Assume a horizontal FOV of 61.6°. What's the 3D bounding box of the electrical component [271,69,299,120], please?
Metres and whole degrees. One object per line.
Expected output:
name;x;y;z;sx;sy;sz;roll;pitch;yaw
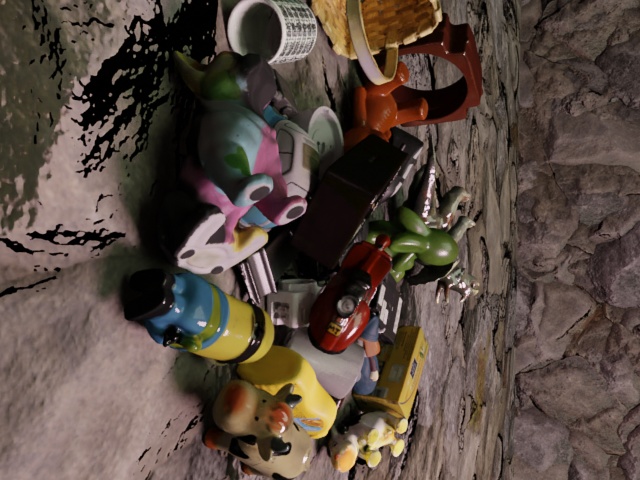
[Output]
electrical component;-0.052;-0.193;0.722;0.094;0.021;0.063;37;29;-57

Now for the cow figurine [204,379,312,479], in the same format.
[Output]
cow figurine;-0.064;0.226;0.631;0.194;0.127;0.085;62;36;-45

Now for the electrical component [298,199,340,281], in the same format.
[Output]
electrical component;-0.002;-0.002;0.821;0.075;0.048;0.119;-15;106;-61

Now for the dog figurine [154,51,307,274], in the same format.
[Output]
dog figurine;-0.113;-0.096;0.572;0.108;0.191;0.219;22;37;-56

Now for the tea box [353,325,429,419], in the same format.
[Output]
tea box;0.138;0.247;1.030;0.170;0.098;0.068;-60;140;-38

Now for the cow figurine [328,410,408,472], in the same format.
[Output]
cow figurine;0.065;0.338;0.922;0.167;0.098;0.068;0;97;-42

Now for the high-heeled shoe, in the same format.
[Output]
high-heeled shoe;0.133;-0.143;1.059;0.145;0.086;0.249;-61;180;21

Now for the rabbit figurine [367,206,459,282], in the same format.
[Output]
rabbit figurine;0.168;0.000;1.001;0.159;0.170;0.121;48;50;-52

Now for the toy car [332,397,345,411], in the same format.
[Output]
toy car;0.027;0.172;0.872;0.089;0.053;0.202;44;52;-78

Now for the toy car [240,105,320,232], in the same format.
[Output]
toy car;-0.051;-0.090;0.674;0.109;0.103;0.161;30;66;-59

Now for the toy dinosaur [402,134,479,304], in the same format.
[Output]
toy dinosaur;0.231;-0.021;1.145;0.192;0.131;0.404;-55;135;-21

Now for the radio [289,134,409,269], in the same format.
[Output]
radio;0.046;-0.060;0.752;0.131;0.073;0.229;-61;173;28

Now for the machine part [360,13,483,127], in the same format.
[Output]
machine part;0.193;-0.311;1.006;0.201;0.201;0.087;48;48;-50

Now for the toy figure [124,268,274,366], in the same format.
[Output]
toy figure;-0.119;0.086;0.566;0.180;0.089;0.082;47;58;-54

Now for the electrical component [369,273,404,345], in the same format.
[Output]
electrical component;0.106;0.121;1.009;0.134;0.058;0.115;51;46;-49

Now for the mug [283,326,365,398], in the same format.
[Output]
mug;-0.005;0.169;0.775;0.107;0.109;0.081;30;64;-9

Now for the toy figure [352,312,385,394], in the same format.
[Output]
toy figure;0.079;0.198;0.939;0.058;0.064;0.154;-41;137;-55

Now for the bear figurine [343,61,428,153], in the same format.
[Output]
bear figurine;0.096;-0.191;0.917;0.120;0.132;0.196;51;41;-32

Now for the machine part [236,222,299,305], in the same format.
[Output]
machine part;-0.064;0.021;0.719;0.139;0.039;0.084;-47;126;-48

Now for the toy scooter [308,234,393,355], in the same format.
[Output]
toy scooter;0.049;0.064;0.735;0.135;0.075;0.184;-60;178;42
